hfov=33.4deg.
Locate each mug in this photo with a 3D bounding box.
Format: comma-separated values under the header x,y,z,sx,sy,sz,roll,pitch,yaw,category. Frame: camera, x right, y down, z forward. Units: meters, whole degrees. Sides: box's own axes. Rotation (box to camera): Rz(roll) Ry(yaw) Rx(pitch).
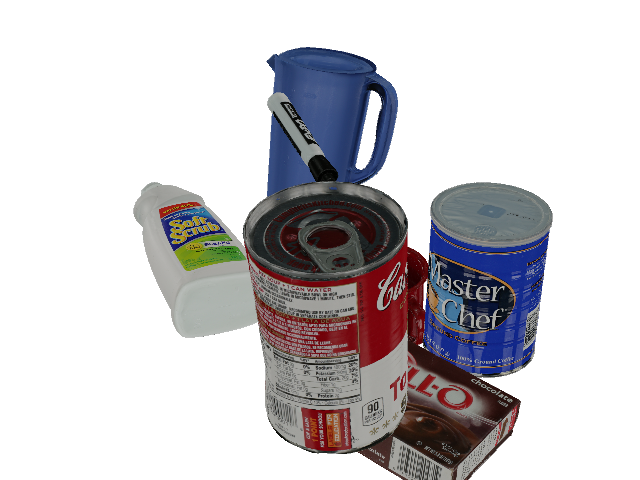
x,y,z,sx,sy,sz,roll,pitch,yaw,category
0.076,0.068,1.133,0.093,0.081,0.117,-24,41,-26,mug

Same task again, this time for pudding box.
x,y,z,sx,sy,sz,roll,pitch,yaw,category
0.066,0.118,0.734,0.114,0.039,0.089,29,41,27,pudding box

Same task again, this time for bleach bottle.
x,y,z,sx,sy,sz,roll,pitch,yaw,category
-0.144,0.005,1.114,0.102,0.068,0.251,-9,31,-25,bleach bottle

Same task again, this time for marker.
x,y,z,sx,sy,sz,roll,pitch,yaw,category
-0.015,-0.083,0.876,0.020,0.020,0.121,0,38,-28,marker

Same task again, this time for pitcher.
x,y,z,sx,sy,sz,roll,pitch,yaw,category
0.002,-0.125,1.414,0.144,0.243,0.149,-1,24,-20,pitcher

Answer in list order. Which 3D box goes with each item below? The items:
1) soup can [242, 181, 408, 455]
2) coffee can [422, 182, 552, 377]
x,y,z,sx,sy,sz,roll,pitch,yaw,category
0.004,0.035,0.465,0.068,0.102,0.068,-3,35,2,soup can
0.144,0.034,0.938,0.103,0.140,0.103,0,31,0,coffee can
